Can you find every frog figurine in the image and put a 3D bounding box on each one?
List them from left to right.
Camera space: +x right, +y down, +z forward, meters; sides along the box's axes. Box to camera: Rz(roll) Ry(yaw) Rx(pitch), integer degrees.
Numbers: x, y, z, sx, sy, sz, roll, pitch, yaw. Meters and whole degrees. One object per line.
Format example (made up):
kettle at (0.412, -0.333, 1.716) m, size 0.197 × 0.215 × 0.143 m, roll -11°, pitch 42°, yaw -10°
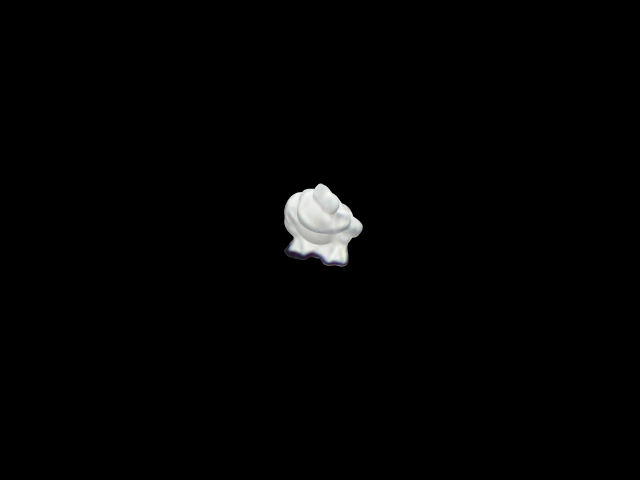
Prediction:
frog figurine at (0.003, -0.043, 0.850) m, size 0.138 × 0.155 × 0.125 m, roll 28°, pitch 51°, yaw 26°
